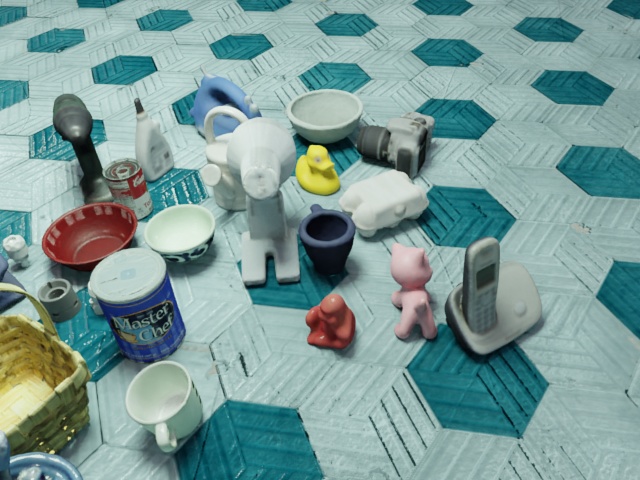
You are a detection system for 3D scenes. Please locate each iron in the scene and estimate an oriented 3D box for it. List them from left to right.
[{"bbox_3d":[-0.181,-0.279,1.239,0.119,0.142,0.257,-34,51,-29],"label":"iron"}]

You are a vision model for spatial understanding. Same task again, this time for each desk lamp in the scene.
[{"bbox_3d":[-0.089,-0.070,0.949,0.118,0.214,0.203,-7,42,-3],"label":"desk lamp"}]

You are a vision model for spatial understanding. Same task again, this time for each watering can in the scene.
[{"bbox_3d":[-0.162,-0.154,1.060,0.101,0.194,0.172,-5,42,-2],"label":"watering can"}]

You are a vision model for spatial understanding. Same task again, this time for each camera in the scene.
[{"bbox_3d":[0.153,-0.210,1.171,0.136,0.101,0.143,14,45,19],"label":"camera"}]

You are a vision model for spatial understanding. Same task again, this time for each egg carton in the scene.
[{"bbox_3d":[0.116,-0.066,1.039,0.150,0.069,0.107,-22,45,-19],"label":"egg carton"}]

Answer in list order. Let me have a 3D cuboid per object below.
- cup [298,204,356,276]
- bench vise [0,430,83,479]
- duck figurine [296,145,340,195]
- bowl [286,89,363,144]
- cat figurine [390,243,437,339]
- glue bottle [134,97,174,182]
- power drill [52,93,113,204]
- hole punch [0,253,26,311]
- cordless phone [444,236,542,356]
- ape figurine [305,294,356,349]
[{"bbox_3d":[0.009,0.003,0.950,0.092,0.095,0.117,-15,44,-12],"label":"cup"},{"bbox_3d":[-0.340,0.283,0.573,0.208,0.220,0.121,-31,49,-27],"label":"bench vise"},{"bbox_3d":[-0.007,-0.148,1.124,0.078,0.086,0.104,-31,49,-27],"label":"duck figurine"},{"bbox_3d":[0.012,-0.260,1.255,0.167,0.075,0.167,-2,42,2],"label":"bowl"},{"bbox_3d":[0.140,0.066,0.856,0.067,0.118,0.127,-4,42,0],"label":"cat figurine"},{"bbox_3d":[-0.342,-0.205,1.144,0.037,0.173,0.078,21,48,25],"label":"glue bottle"},{"bbox_3d":[-0.447,-0.173,1.090,0.076,0.209,0.229,-21,45,-18],"label":"power drill"},{"bbox_3d":[-0.549,0.066,0.921,0.108,0.091,0.101,28,51,30],"label":"hole punch"},{"bbox_3d":[0.250,0.061,0.804,0.148,0.185,0.093,-26,47,-23],"label":"cordless phone"},{"bbox_3d":[0.018,0.114,0.831,0.076,0.092,0.077,-24,46,-21],"label":"ape figurine"}]
